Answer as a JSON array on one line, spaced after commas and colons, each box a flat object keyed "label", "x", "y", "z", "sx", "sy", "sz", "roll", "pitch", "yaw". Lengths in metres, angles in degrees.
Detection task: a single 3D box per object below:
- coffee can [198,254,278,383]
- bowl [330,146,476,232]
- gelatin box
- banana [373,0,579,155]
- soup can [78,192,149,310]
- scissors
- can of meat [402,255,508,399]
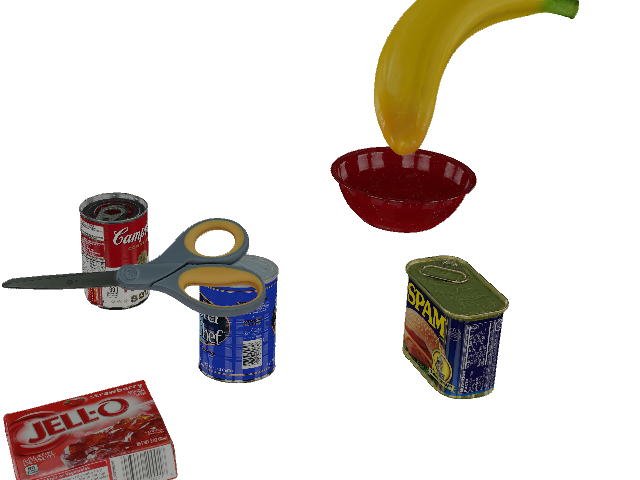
[{"label": "coffee can", "x": -0.108, "y": 0.100, "z": 1.391, "sx": 0.103, "sy": 0.140, "sz": 0.103, "roll": 2, "pitch": 20, "yaw": -1}, {"label": "bowl", "x": 0.090, "y": -0.052, "z": 1.191, "sx": 0.162, "sy": 0.055, "sz": 0.162, "roll": 3, "pitch": 25, "yaw": -2}, {"label": "gelatin box", "x": -0.137, "y": 0.120, "z": 0.629, "sx": 0.089, "sy": 0.030, "sz": 0.073, "roll": -12, "pitch": 26, "yaw": -18}, {"label": "banana", "x": 0.078, "y": -0.118, "z": 0.616, "sx": 0.070, "sy": 0.037, "sz": 0.197, "roll": 31, "pitch": 51, "yaw": 23}, {"label": "soup can", "x": -0.209, "y": 0.011, "z": 1.086, "sx": 0.068, "sy": 0.102, "sz": 0.068, "roll": 2, "pitch": 26, "yaw": -1}, {"label": "scissors", "x": -0.141, "y": 0.014, "z": 0.850, "sx": 0.201, "sy": 0.096, "sz": 0.016, "roll": 10, "pitch": -34, "yaw": -5}, {"label": "can of meat", "x": 0.109, "y": 0.073, "z": 0.894, "sx": 0.057, "sy": 0.084, "sz": 0.102, "roll": -8, "pitch": 28, "yaw": -20}]
